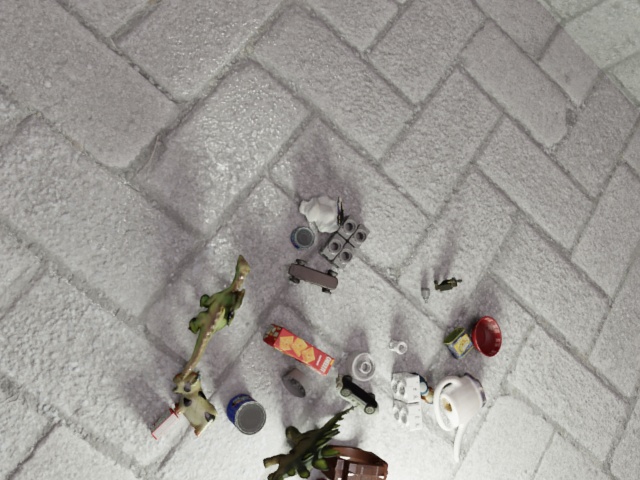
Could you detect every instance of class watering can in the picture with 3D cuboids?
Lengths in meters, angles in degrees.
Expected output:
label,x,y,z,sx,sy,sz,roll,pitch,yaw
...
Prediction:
label,x,y,z,sx,sy,sz,roll,pitch,yaw
watering can,0.546,0.665,1.993,0.226,0.104,0.344,-25,105,-24

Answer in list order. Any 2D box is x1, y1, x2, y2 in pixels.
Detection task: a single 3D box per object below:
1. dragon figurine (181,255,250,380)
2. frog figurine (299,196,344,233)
label,x,y,z,sx,sy,sz,roll,pitch,yaw
dragon figurine,-0.318,0.238,1.626,0.121,0.239,0.419,27,61,-17
frog figurine,0.006,-0.096,1.912,0.159,0.123,0.137,0,91,14
